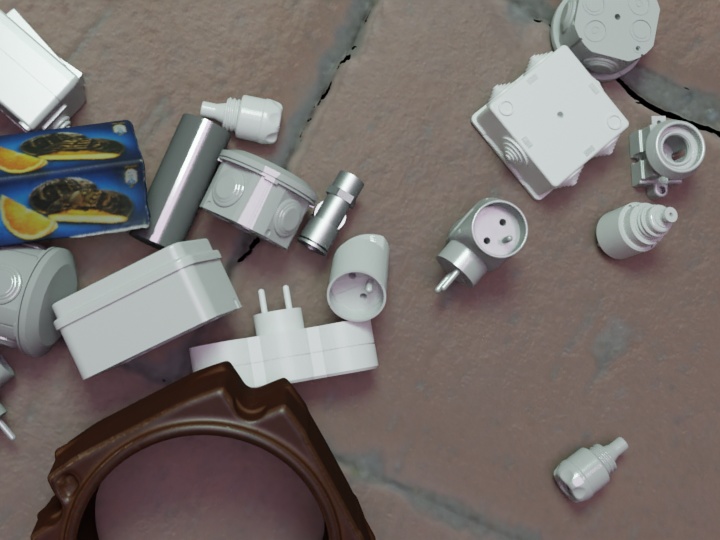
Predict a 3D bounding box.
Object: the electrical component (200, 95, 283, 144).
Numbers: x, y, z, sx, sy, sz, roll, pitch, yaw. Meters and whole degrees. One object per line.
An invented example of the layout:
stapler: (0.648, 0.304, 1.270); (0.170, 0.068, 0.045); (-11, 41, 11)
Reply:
electrical component: (-0.092, -0.119, 0.831); (0.061, 0.035, 0.035); (11, 83, -5)

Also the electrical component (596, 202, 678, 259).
electrical component: (0.221, -0.034, 0.850); (0.040, 0.078, 0.040); (5, 77, -22)

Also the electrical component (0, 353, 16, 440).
electrical component: (-0.282, 0.098, 0.775); (0.077, 0.044, 0.079); (-40, 92, -10)

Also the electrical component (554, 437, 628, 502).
electrical component: (0.184, 0.153, 0.844); (0.061, 0.035, 0.035); (-34, 90, -13)

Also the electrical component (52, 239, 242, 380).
electrical component: (-0.152, 0.026, 0.770); (0.113, 0.078, 0.057); (-25, 89, 12)

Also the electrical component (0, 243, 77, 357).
electrical component: (-0.240, 0.019, 0.771); (0.051, 0.080, 0.080); (14, 82, 6)

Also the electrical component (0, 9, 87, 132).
electrical component: (-0.245, -0.139, 0.796); (0.096, 0.062, 0.061); (41, 80, -3)

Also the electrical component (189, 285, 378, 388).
electrical component: (-0.059, 0.049, 0.809); (0.138, 0.052, 0.073); (-9, 85, -9)

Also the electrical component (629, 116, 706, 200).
electrical component: (0.247, -0.094, 0.868); (0.048, 0.055, 0.066); (-1, 84, -9)

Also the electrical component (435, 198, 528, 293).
electrical component: (0.086, -0.013, 0.825); (0.043, 0.077, 0.079); (42, 80, -3)

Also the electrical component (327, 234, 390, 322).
electrical component: (0.000, 0.000, 0.814); (0.043, 0.081, 0.043); (2, 118, 3)

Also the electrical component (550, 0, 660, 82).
electrical component: (0.200, -0.197, 0.874); (0.080, 0.051, 0.080); (1, 84, -8)

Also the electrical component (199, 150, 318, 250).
electrical component: (-0.076, -0.053, 0.804); (0.080, 0.080, 0.051); (26, 87, -5)

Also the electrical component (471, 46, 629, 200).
electrical component: (0.153, -0.118, 0.860); (0.100, 0.048, 0.099); (-40, 91, -11)
